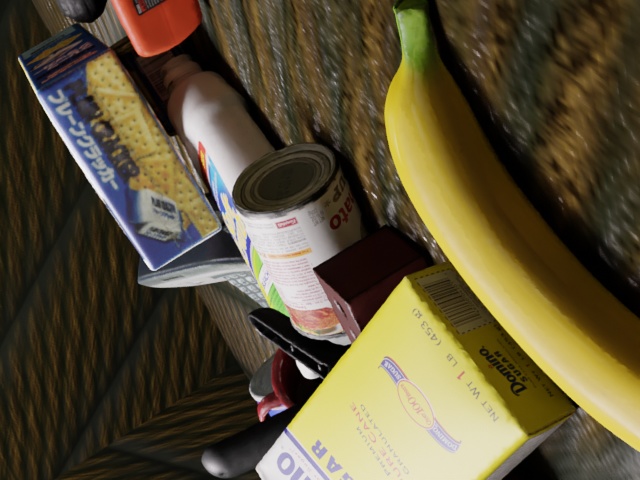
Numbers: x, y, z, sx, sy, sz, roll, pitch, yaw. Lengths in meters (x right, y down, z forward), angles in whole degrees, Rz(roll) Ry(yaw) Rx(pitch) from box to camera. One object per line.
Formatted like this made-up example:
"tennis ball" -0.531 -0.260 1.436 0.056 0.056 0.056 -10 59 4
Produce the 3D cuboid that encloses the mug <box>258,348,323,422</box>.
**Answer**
"mug" 0.008 0.121 0.831 0.081 0.117 0.093 61 -177 -49

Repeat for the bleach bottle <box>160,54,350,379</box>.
"bleach bottle" -0.044 -0.027 0.778 0.251 0.068 0.103 57 165 16

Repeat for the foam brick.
"foam brick" 0.040 0.041 0.591 0.078 0.051 0.053 63 170 -27

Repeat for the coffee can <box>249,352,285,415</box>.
"coffee can" 0.013 0.166 0.973 0.140 0.102 0.103 61 170 -17

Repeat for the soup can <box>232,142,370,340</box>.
"soup can" -0.004 0.001 0.642 0.069 0.068 0.102 46 164 53

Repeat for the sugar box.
"sugar box" 0.038 0.101 0.533 0.093 0.048 0.176 53 131 23

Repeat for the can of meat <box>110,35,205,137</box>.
"can of meat" -0.127 -0.134 0.875 0.084 0.057 0.102 59 171 -17

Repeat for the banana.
"banana" 0.074 0.009 0.362 0.198 0.037 0.069 55 170 20

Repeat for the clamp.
"clamp" 0.010 0.100 0.644 0.172 0.120 0.039 4 148 30

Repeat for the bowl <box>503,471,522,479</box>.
"bowl" 0.084 0.170 0.654 0.162 0.055 0.162 24 153 13

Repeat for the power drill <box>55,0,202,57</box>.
"power drill" -0.158 -0.199 0.732 0.188 0.057 0.184 39 159 37
